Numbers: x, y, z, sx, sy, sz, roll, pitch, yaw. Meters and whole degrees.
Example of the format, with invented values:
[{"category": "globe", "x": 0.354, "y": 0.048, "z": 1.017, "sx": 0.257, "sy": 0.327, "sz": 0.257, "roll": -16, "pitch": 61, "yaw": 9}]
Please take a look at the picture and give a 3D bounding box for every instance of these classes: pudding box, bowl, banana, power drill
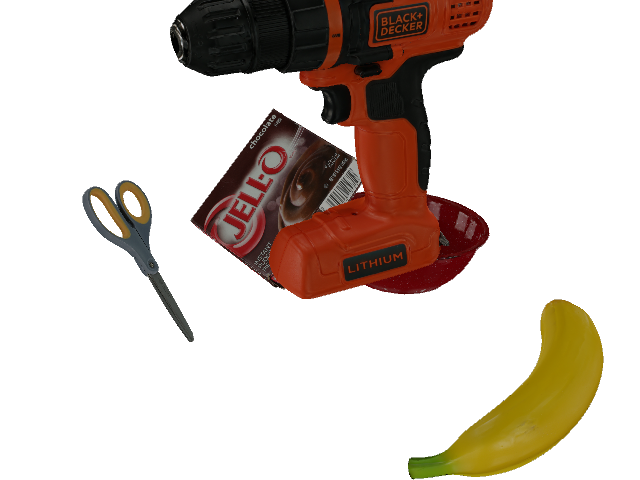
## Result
[{"category": "pudding box", "x": -0.032, "y": -0.033, "z": 0.819, "sx": 0.090, "sy": 0.113, "sz": 0.039, "roll": 34, "pitch": -6, "yaw": 31}, {"category": "bowl", "x": 0.077, "y": 0.007, "z": 1.011, "sx": 0.162, "sy": 0.055, "sz": 0.162, "roll": 3, "pitch": 24, "yaw": -1}, {"category": "banana", "x": 0.127, "y": 0.083, "z": 0.624, "sx": 0.070, "sy": 0.037, "sz": 0.197, "roll": 14, "pitch": 30, "yaw": 32}, {"category": "power drill", "x": 0.008, "y": -0.061, "z": 0.600, "sx": 0.184, "sy": 0.188, "sz": 0.057, "roll": -13, "pitch": 35, "yaw": -22}]

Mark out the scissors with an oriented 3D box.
[{"category": "scissors", "x": -0.189, "y": 0.013, "z": 1.202, "sx": 0.016, "sy": 0.201, "sz": 0.096, "roll": -28, "pitch": 18, "yaw": 36}]
